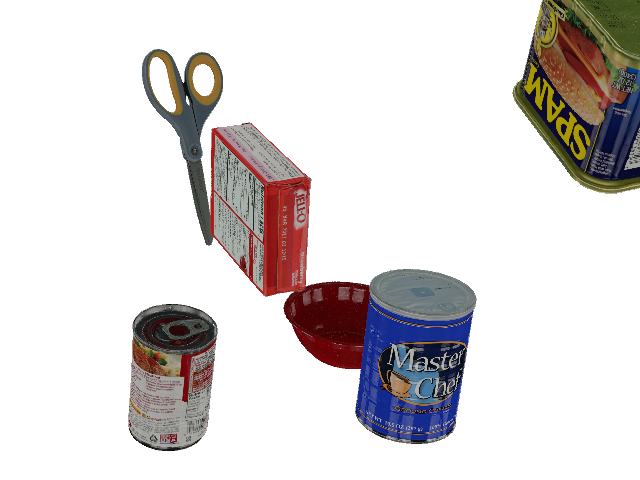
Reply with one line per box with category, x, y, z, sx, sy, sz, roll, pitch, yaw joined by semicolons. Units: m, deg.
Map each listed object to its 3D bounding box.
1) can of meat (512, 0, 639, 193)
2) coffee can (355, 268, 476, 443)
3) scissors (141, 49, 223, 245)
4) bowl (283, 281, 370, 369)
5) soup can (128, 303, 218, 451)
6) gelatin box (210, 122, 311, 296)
can of meat;0.152;-0.090;0.568;0.057;0.084;0.102;-11;48;-16
coffee can;0.092;0.112;1.046;0.103;0.140;0.103;5;22;-2
scissors;-0.119;-0.105;1.094;0.096;0.202;0.016;-30;14;-31
bowl;0.034;0.110;1.299;0.162;0.055;0.162;4;24;-2
soup can;-0.122;0.113;0.876;0.068;0.102;0.068;6;29;-4
gelatin box;-0.037;-0.020;0.633;0.030;0.073;0.089;-11;31;-25
